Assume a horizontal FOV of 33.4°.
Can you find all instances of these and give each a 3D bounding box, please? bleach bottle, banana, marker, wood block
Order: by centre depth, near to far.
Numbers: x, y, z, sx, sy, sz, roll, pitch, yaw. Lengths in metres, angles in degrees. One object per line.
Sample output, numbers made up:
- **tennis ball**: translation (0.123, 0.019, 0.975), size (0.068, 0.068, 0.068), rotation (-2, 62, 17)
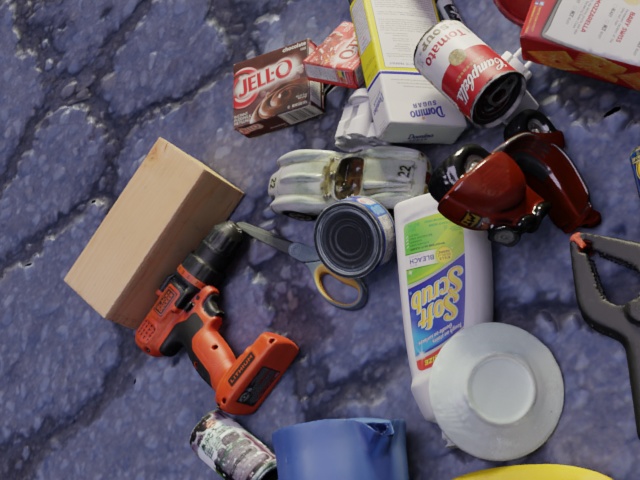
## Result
- **banana**: translation (0.182, 0.233, 0.975), size (0.198, 0.069, 0.037), rotation (-13, 108, 20)
- **bleach bottle**: translation (0.133, 0.078, 1.060), size (0.103, 0.068, 0.251), rotation (-14, 69, 26)
- **marker**: translation (0.149, -0.244, 1.188), size (0.020, 0.020, 0.121), rotation (-32, 60, 18)
- **wood block**: translation (-0.197, -0.003, 1.269), size (0.091, 0.090, 0.206), rotation (35, 92, 35)

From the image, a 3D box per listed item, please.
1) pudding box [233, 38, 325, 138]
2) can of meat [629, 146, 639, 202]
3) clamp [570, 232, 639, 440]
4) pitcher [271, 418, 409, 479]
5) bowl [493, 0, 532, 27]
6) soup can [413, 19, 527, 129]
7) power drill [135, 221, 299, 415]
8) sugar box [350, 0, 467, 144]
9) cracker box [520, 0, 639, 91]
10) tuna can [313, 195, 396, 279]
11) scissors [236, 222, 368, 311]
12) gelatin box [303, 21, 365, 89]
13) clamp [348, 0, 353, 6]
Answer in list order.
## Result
- **pudding box**: translation (-0.050, -0.180, 1.273), size (0.114, 0.039, 0.090), rotation (-13, 67, 27)
- **can of meat**: translation (0.343, -0.053, 0.983), size (0.102, 0.057, 0.084), rotation (-17, 62, 25)
- **clamp**: translation (0.310, 0.063, 0.973), size (0.165, 0.036, 0.210), rotation (-38, 57, 14)
- **pitcher**: translation (0.024, 0.296, 1.019), size (0.145, 0.149, 0.243), rotation (-9, 71, 12)
- **bowl**: translation (0.247, -0.306, 1.130), size (0.162, 0.055, 0.162), rotation (-11, 67, 28)
- **soup can**: translation (0.149, -0.168, 1.073), size (0.068, 0.068, 0.102), rotation (-46, 55, 9)
- **power drill**: translation (-0.109, 0.091, 1.204), size (0.188, 0.057, 0.184), rotation (41, 100, 37)
- **sugar box**: translation (0.094, -0.189, 1.159), size (0.048, 0.093, 0.176), rotation (129, 137, -59)
- **cracker box**: translation (0.319, -0.229, 1.019), size (0.214, 0.072, 0.164), rotation (18, 84, 16)
- **tuna can**: translation (0.036, -0.002, 1.122), size (0.086, 0.033, 0.086), rotation (7, 104, 29)
- **scissors**: translation (-0.008, 0.001, 1.198), size (0.096, 0.016, 0.202), rotation (-51, 56, 4)
- **gelatin box**: translation (0.035, -0.212, 1.216), size (0.073, 0.030, 0.089), rotation (17, 51, 36)
- **clamp**: translation (0.079, -0.337, 1.253), size (0.120, 0.039, 0.171), rotation (-3, 75, 36)
